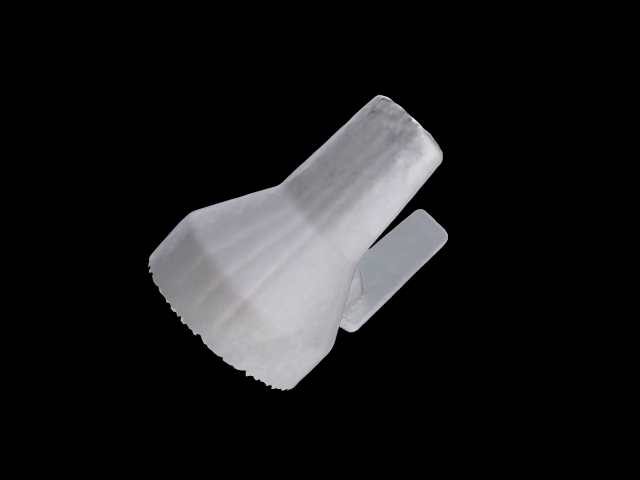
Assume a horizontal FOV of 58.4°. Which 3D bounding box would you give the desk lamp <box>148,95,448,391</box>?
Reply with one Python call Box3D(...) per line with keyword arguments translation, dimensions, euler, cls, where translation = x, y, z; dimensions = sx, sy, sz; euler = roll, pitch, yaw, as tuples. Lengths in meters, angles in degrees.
Box3D(translation=(0.004, 0.001, 0.400), dimensions=(0.203, 0.213, 0.118), euler=(-43, 78, -11), cls="desk lamp")
